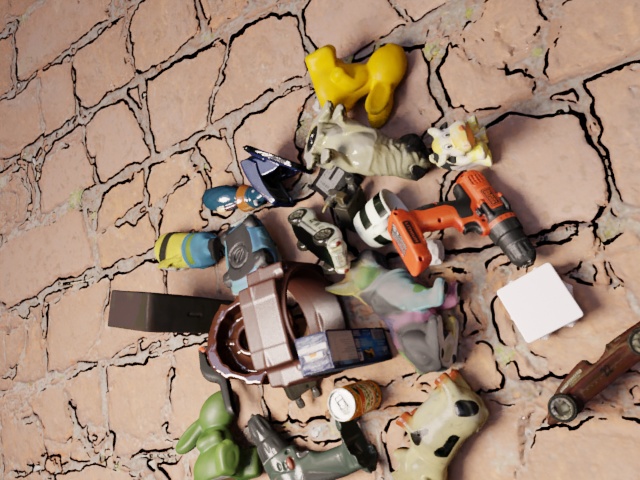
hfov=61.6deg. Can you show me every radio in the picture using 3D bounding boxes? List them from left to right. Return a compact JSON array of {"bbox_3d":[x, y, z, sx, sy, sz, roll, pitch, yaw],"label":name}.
[{"bbox_3d":[-0.287,0.142,1.050,0.131,0.229,0.073,-1,79,34],"label":"radio"}]

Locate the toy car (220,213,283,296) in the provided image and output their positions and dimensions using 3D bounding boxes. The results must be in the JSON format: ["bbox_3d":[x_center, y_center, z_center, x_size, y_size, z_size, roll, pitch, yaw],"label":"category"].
[{"bbox_3d":[-0.125,0.034,1.041,0.109,0.102,0.162,-33,54,23],"label":"toy car"}]

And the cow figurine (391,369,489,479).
[{"bbox_3d":[0.185,0.314,0.842,0.195,0.085,0.127,-52,57,13],"label":"cow figurine"}]

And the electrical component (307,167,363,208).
[{"bbox_3d":[0.041,-0.123,0.999,0.075,0.047,0.119,46,108,26],"label":"electrical component"}]

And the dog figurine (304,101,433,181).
[{"bbox_3d":[0.082,-0.153,0.942,0.121,0.190,0.172,-69,23,12],"label":"dog figurine"}]

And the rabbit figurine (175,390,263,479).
[{"bbox_3d":[-0.196,0.387,1.052,0.159,0.121,0.170,-33,50,29],"label":"rabbit figurine"}]

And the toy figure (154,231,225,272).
[{"bbox_3d":[-0.273,0.020,1.144,0.180,0.082,0.089,-11,68,33],"label":"toy figure"}]

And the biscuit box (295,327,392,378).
[{"bbox_3d":[0.043,0.177,0.868,0.063,0.202,0.059,-23,71,28],"label":"biscuit box"}]

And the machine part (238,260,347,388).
[{"bbox_3d":[-0.035,0.140,0.917,0.087,0.201,0.201,-23,72,30],"label":"machine part"}]

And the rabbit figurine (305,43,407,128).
[{"bbox_3d":[0.077,-0.287,0.964,0.173,0.121,0.162,-21,76,7],"label":"rabbit figurine"}]

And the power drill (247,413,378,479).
[{"bbox_3d":[-0.015,0.375,0.949,0.207,0.086,0.232,-36,69,17],"label":"power drill"}]

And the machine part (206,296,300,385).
[{"bbox_3d":[-0.126,0.188,1.020,0.179,0.056,0.179,-4,71,13],"label":"machine part"}]

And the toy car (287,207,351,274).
[{"bbox_3d":[-0.002,-0.003,0.951,0.056,0.073,0.202,-27,29,-16],"label":"toy car"}]

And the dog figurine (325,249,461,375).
[{"bbox_3d":[0.116,0.114,0.894,0.219,0.108,0.191,3,88,35],"label":"dog figurine"}]

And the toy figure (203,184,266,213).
[{"bbox_3d":[-0.168,-0.088,1.110,0.155,0.058,0.064,0,90,25],"label":"toy figure"}]

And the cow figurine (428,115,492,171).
[{"bbox_3d":[0.208,-0.146,0.835,0.098,0.167,0.068,-13,83,27],"label":"cow figurine"}]

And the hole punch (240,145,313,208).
[{"bbox_3d":[-0.090,-0.121,1.030,0.116,0.142,0.092,26,101,18],"label":"hole punch"}]

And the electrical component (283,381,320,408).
[{"bbox_3d":[-0.037,0.255,0.973,0.021,0.063,0.094,3,121,61],"label":"electrical component"}]

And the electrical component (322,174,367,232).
[{"bbox_3d":[0.045,-0.060,0.963,0.045,0.102,0.078,12,64,30],"label":"electrical component"}]

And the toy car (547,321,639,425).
[{"bbox_3d":[0.385,0.181,0.737,0.202,0.089,0.053,-48,64,18],"label":"toy car"}]
